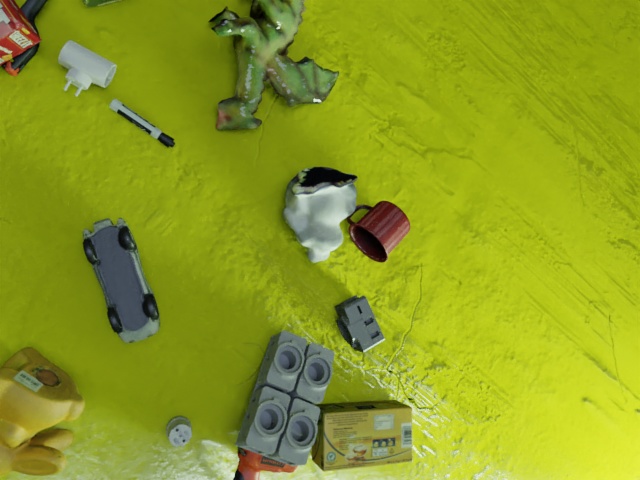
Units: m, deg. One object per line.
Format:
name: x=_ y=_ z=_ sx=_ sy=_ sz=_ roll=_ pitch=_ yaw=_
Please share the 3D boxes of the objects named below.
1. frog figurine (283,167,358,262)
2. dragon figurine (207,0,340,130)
frog figurine: x=0.003 y=-0.047 z=0.932 sx=0.138 sy=0.124 sz=0.156 roll=-22 pitch=127 yaw=-27
dragon figurine: x=-0.060 y=-0.362 z=0.955 sx=0.415 sy=0.122 sz=0.239 roll=-48 pitch=117 yaw=-16
